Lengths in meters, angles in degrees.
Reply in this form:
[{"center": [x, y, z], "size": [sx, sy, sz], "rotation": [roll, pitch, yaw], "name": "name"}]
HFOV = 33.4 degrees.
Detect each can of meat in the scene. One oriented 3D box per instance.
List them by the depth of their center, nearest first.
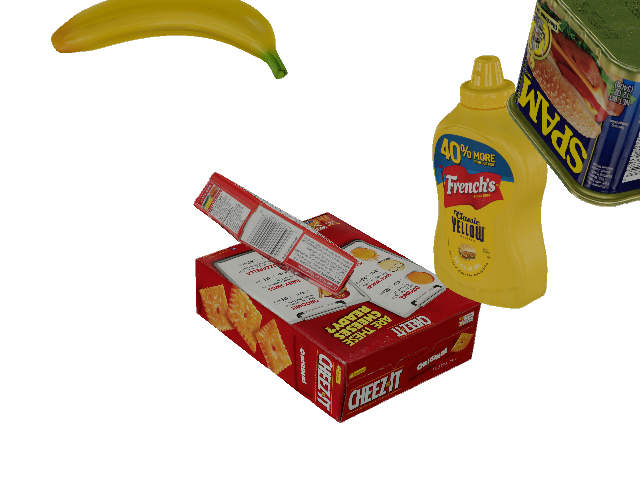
[{"center": [0.147, -0.083, 0.559], "size": [0.057, 0.084, 0.102], "rotation": [-13, 48, -17], "name": "can of meat"}]

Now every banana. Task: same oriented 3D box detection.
[{"center": [-0.123, -0.180, 0.896], "size": [0.198, 0.069, 0.037], "rotation": [5, -34, -1], "name": "banana"}]

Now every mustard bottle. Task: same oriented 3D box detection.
[{"center": [0.130, -0.048, 0.825], "size": [0.058, 0.192, 0.096], "rotation": [-22, 30, -34], "name": "mustard bottle"}]

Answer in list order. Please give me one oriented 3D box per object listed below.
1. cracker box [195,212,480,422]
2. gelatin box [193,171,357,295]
[{"center": [0.011, 0.063, 0.975], "size": [0.163, 0.072, 0.214], "rotation": [-20, 36, -35], "name": "cracker box"}, {"center": [-0.029, -0.004, 0.689], "size": [0.089, 0.030, 0.073], "rotation": [31, 2, -34], "name": "gelatin box"}]
